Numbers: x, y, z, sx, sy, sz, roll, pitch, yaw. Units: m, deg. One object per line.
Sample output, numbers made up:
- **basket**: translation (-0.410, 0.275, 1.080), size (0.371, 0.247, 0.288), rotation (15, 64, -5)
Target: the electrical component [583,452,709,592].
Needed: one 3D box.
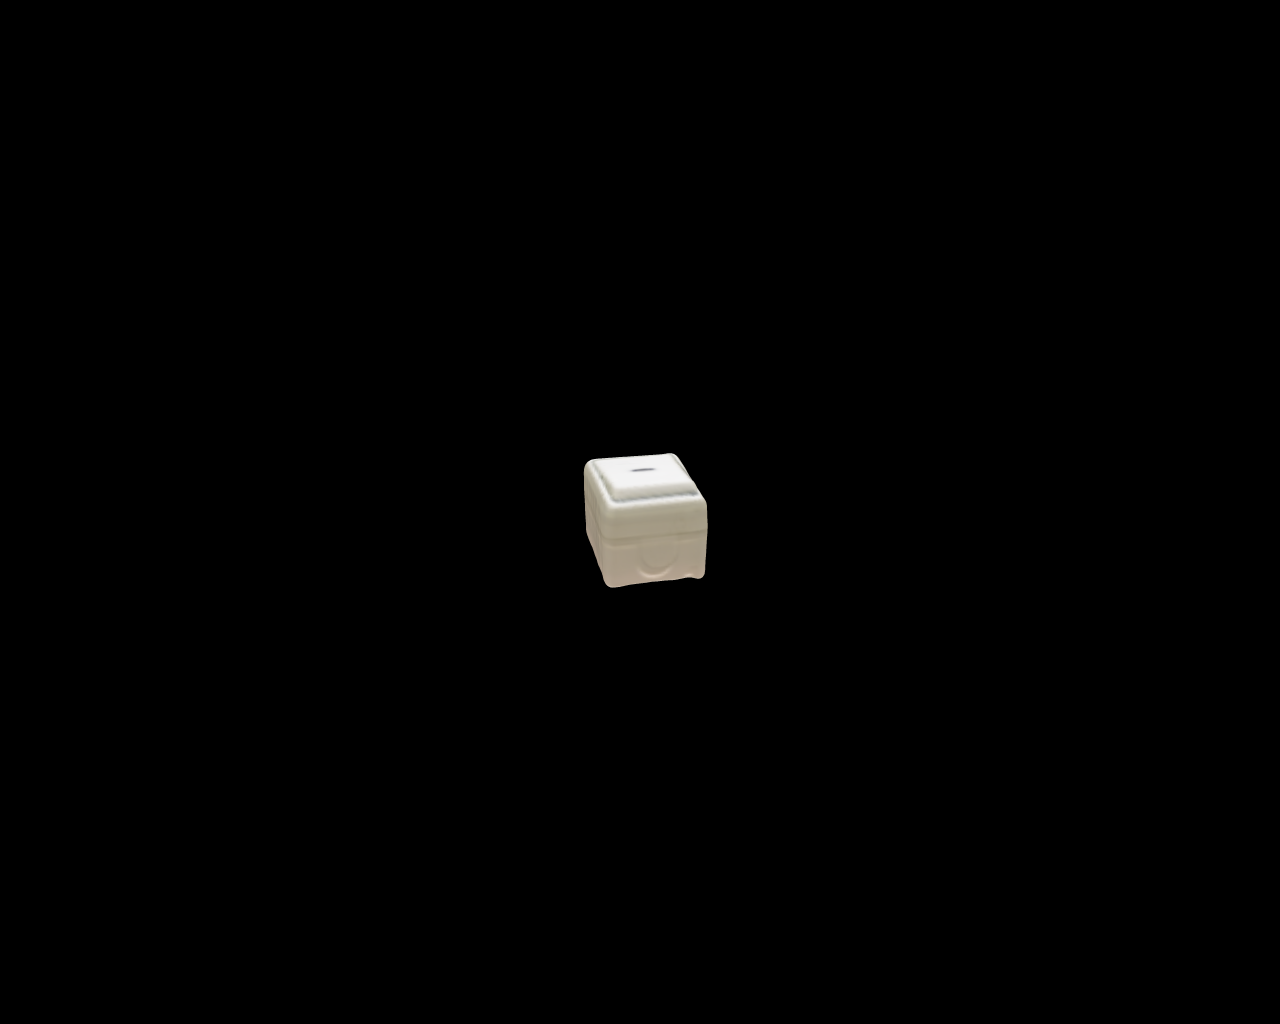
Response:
- **electrical component**: translation (0.001, -0.003, 0.650), size (0.062, 0.061, 0.096), rotation (-5, 25, -10)
